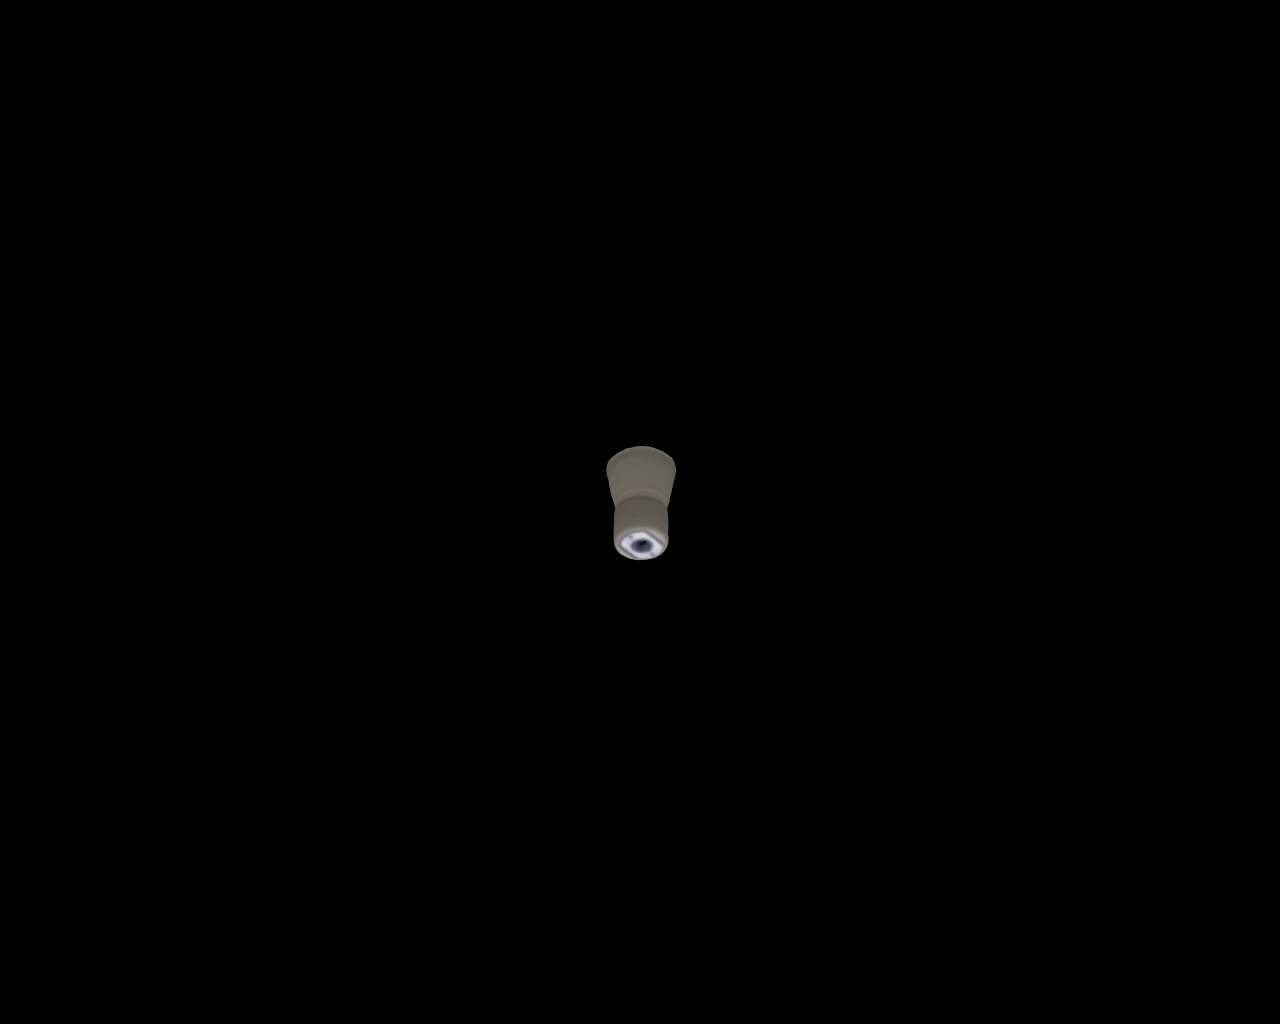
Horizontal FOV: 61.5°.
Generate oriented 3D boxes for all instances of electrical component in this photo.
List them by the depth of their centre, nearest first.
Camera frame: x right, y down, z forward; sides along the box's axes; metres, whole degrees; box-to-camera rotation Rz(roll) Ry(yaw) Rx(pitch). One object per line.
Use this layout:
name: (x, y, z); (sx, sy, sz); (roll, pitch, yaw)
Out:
electrical component: (0.001, -0.003, 0.650); (0.044, 0.065, 0.044); (0, -40, 0)
